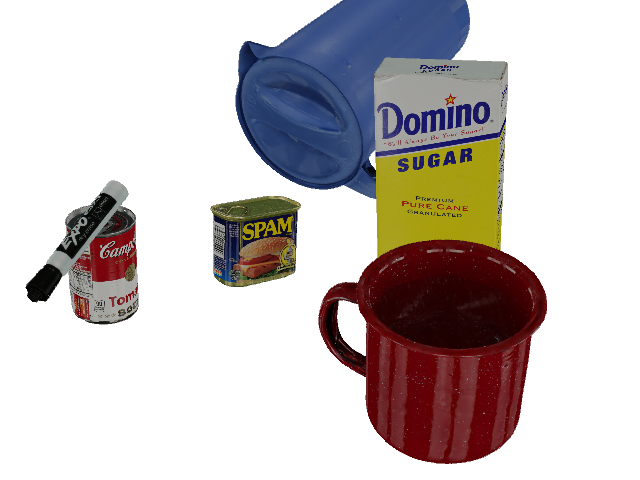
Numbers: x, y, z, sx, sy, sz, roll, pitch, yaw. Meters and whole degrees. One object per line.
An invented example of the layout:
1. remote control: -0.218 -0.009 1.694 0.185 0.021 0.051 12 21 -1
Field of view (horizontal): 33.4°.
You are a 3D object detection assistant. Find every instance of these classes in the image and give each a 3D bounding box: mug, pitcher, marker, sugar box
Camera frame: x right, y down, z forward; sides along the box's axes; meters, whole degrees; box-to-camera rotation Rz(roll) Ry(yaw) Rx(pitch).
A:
1. mug: 0.053 0.056 0.549 0.117 0.081 0.093 13 37 19
2. pitcher: 0.048 -0.156 0.992 0.145 0.149 0.242 14 43 32
3. marker: -0.186 0.001 0.817 0.020 0.020 0.121 0 44 36
4. sugar box: 0.088 -0.044 0.789 0.093 0.176 0.048 4 29 15

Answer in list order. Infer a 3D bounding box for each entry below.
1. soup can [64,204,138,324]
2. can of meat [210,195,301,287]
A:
1. soup can: -0.216 0.024 1.062 0.068 0.102 0.068 2 27 -1
2. can of meat: -0.074 0.001 1.212 0.101 0.084 0.058 -11 22 -36
